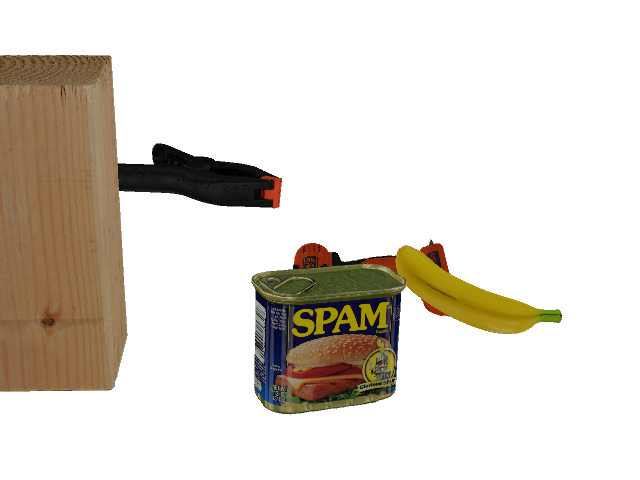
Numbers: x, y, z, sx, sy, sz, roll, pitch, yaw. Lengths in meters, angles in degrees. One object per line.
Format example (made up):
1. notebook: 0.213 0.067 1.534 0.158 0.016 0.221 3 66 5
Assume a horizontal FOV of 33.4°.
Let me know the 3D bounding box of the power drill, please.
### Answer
1. power drill: 0.056 0.055 1.240 0.187 0.057 0.184 -1 28 2

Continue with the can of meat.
1. can of meat: 0.005 0.066 0.724 0.102 0.084 0.057 -4 17 -21

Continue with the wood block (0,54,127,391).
1. wood block: -0.182 -0.012 0.705 0.091 0.206 0.090 0 21 -4

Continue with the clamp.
1. clamp: -0.122 -0.057 0.988 0.172 0.039 0.120 12 26 29

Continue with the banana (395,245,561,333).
1. banana: 0.131 0.050 1.026 0.069 0.037 0.198 -1 20 -46
